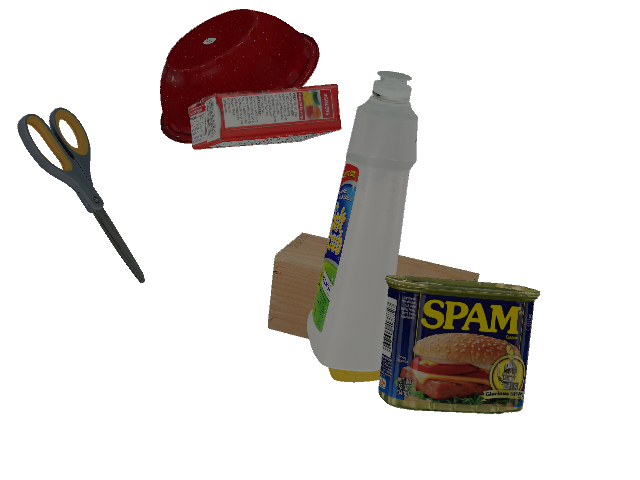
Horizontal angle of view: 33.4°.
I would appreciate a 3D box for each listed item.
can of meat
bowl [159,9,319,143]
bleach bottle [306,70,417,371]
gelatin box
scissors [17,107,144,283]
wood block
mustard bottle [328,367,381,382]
[{"bbox_3d":[0.092,0.070,0.721,0.102,0.084,0.057,5,3,-13],"label":"can of meat"},{"bbox_3d":[-0.085,-0.158,0.955,0.162,0.055,0.162,-20,35,15],"label":"bowl"},{"bbox_3d":[0.040,-0.020,0.908,0.068,0.251,0.102,6,21,-9],"label":"bleach bottle"},{"bbox_3d":[-0.036,-0.074,0.642,0.073,0.030,0.089,-7,3,-17],"label":"gelatin box"},{"bbox_3d":[-0.232,-0.056,1.093,0.016,0.201,0.096,-25,27,27],"label":"scissors"},{"bbox_3d":[0.056,0.066,1.162,0.206,0.091,0.090,14,22,16],"label":"wood block"},{"bbox_3d":[0.057,0.095,1.440,0.096,0.192,0.058,-4,21,-7],"label":"mustard bottle"}]
